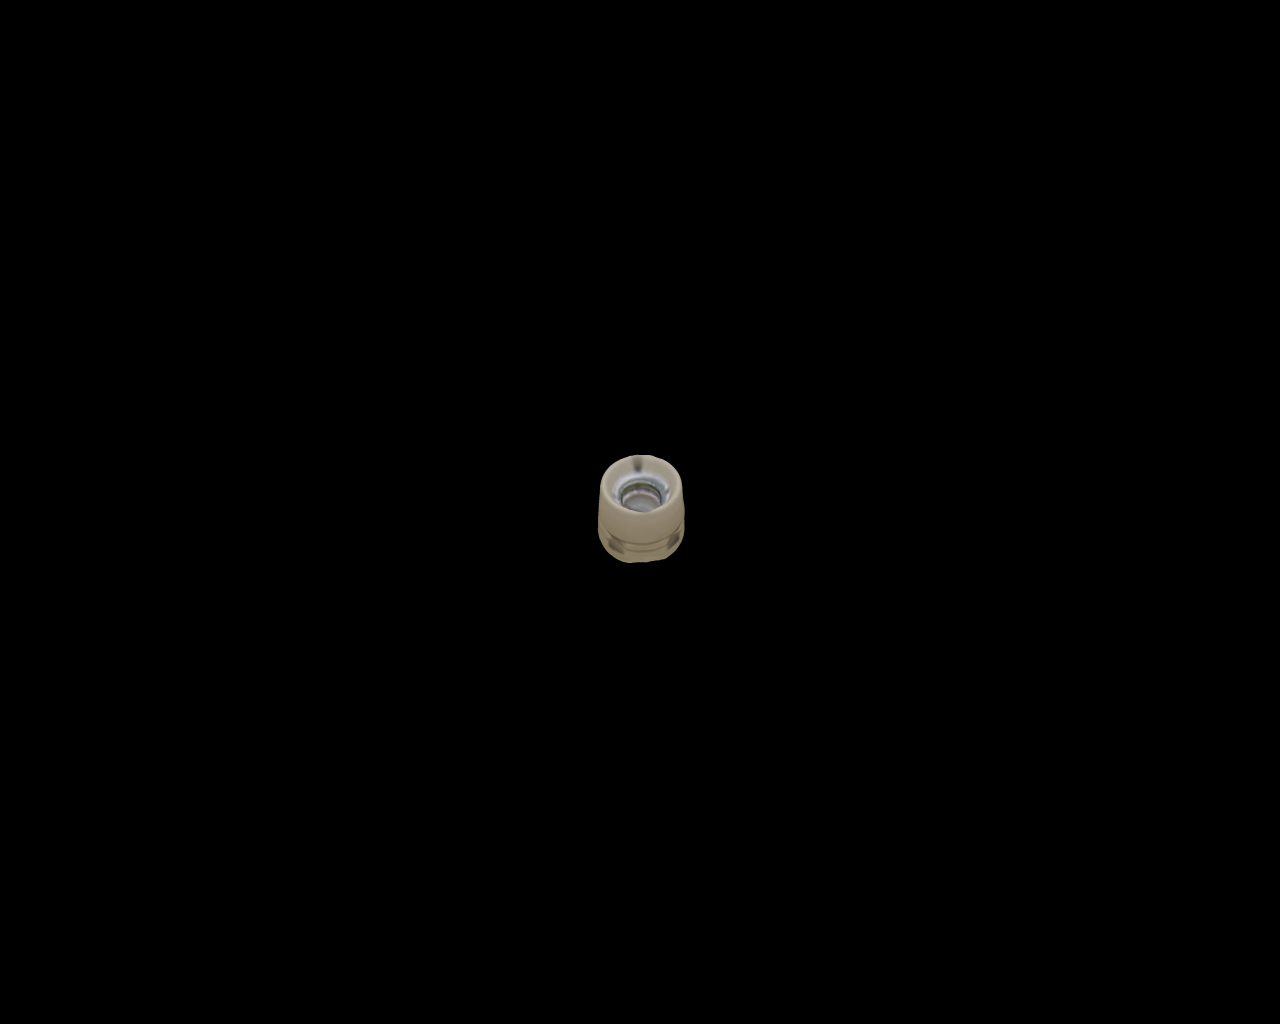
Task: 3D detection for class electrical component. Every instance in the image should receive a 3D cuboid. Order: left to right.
[{"bbox_3d":[0.001,-0.003,0.650,0.055,0.055,0.047,0,-39,0],"label":"electrical component"}]
